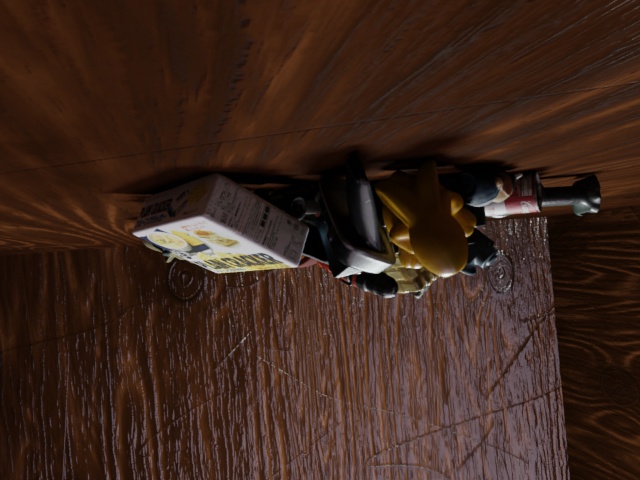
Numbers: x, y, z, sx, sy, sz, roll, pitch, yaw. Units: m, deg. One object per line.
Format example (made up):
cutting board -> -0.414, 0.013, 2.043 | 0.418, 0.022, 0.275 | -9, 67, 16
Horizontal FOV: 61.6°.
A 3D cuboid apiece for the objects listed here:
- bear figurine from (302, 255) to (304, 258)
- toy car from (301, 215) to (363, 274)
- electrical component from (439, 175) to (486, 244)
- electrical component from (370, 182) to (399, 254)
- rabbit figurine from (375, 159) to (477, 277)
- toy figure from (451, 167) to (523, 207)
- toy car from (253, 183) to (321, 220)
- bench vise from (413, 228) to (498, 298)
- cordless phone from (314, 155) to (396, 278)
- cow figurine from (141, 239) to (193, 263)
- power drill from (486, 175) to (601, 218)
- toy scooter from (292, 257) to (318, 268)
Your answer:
bear figurine -> -0.109, -0.030, 1.004 | 0.195, 0.120, 0.132 | 27, -157, -36
toy car -> -0.002, -0.003, 0.884 | 0.202, 0.073, 0.056 | 20, -158, 36
electrical component -> 0.197, -0.045, 0.863 | 0.134, 0.114, 0.058 | -8, -176, -12
electrical component -> 0.105, -0.036, 0.880 | 0.048, 0.119, 0.075 | -5, -179, 15
rabbit figurine -> 0.147, -0.026, 0.703 | 0.122, 0.162, 0.173 | -22, -153, 9
toy figure -> 0.253, -0.081, 0.811 | 0.064, 0.057, 0.154 | 32, -156, 36
toy car -> -0.018, -0.060, 0.817 | 0.089, 0.053, 0.202 | 16, -167, 40
bench vise -> 0.267, 0.021, 1.213 | 0.224, 0.240, 0.129 | 39, -158, 16
cordless phone -> 0.037, -0.052, 0.676 | 0.089, 0.147, 0.184 | -15, 141, -3
cow figurine -> -0.319, 0.000, 1.171 | 0.195, 0.085, 0.127 | 18, 180, 36
power drill -> 0.426, -0.084, 1.068 | 0.207, 0.086, 0.232 | 3, 176, 0
toy scooter -> 0.010, -0.005, 1.129 | 0.184, 0.075, 0.135 | -45, 147, 18
